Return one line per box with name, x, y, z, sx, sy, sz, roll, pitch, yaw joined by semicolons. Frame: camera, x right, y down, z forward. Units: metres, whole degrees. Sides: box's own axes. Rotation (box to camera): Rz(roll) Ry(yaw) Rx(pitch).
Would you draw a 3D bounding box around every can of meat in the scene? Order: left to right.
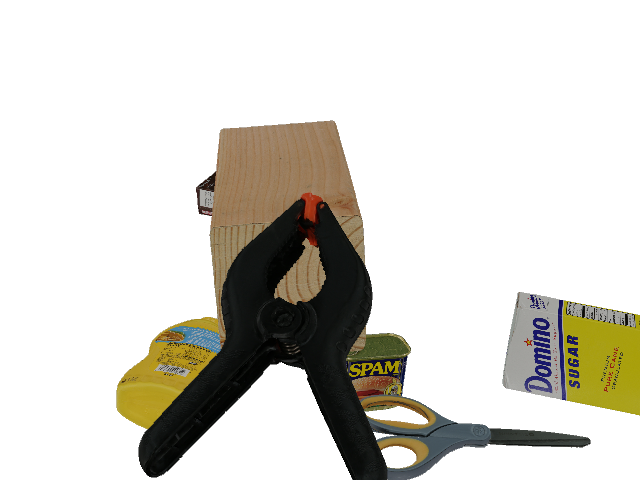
can of meat;0.060;0.171;1.375;0.102;0.084;0.057;-2;24;-18

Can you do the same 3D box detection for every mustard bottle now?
mustard bottle;-0.138;0.130;1.126;0.096;0.058;0.191;9;23;9

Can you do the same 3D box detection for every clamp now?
clamp;-0.008;0.055;0.541;0.120;0.171;0.039;16;-28;9

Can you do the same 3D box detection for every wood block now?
wood block;-0.024;-0.009;0.724;0.091;0.090;0.206;-4;22;-2

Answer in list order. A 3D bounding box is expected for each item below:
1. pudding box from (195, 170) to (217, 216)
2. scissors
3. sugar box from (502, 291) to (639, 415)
pudding box;-0.083;-0.061;1.273;0.090;0.039;0.113;11;31;19
scissors;0.123;0.177;0.902;0.202;0.016;0.096;13;40;11
sugar box;0.270;0.113;1.035;0.176;0.093;0.048;9;22;9
